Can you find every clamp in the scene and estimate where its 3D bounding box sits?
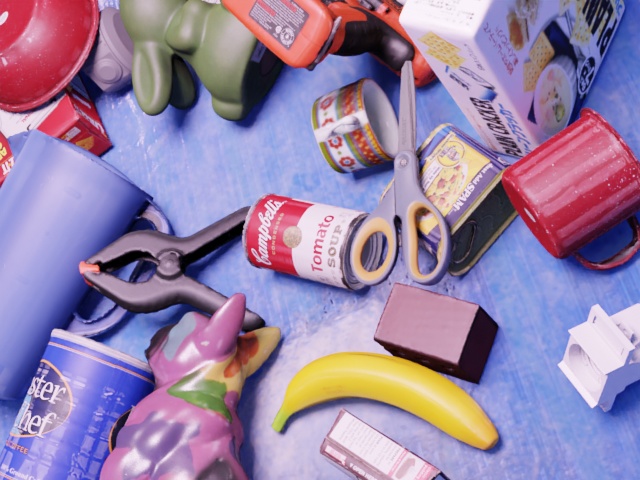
[{"bbox_3d":[-0.126,0.036,0.954,0.171,0.039,0.120,-11,59,-2],"label":"clamp"}]

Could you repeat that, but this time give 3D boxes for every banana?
[{"bbox_3d":[0.049,0.124,0.852,0.198,0.037,0.069,-1,97,31],"label":"banana"}]

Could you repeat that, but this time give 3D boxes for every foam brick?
[{"bbox_3d":[0.091,0.073,0.839,0.078,0.053,0.051,14,75,33],"label":"foam brick"}]

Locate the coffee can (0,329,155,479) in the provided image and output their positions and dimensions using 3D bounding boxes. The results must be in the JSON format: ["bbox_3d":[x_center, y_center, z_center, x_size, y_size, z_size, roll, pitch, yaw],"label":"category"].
[{"bbox_3d":[-0.212,0.161,0.930,0.103,0.102,0.140,13,75,32],"label":"coffee can"}]

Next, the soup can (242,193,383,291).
[{"bbox_3d":[-0.006,0.001,0.915,0.102,0.068,0.068,12,74,31],"label":"soup can"}]

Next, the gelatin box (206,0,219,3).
[{"bbox_3d":[-0.097,-0.266,1.106,0.089,0.030,0.073,26,83,33],"label":"gelatin box"}]

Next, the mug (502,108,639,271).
[{"bbox_3d":[0.198,-0.029,0.807,0.081,0.117,0.093,-34,13,2],"label":"mug"}]

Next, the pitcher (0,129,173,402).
[{"bbox_3d":[-0.263,0.031,1.012,0.149,0.144,0.243,25,85,46],"label":"pitcher"}]

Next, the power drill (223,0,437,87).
[{"bbox_3d":[0.004,-0.202,0.922,0.185,0.187,0.057,42,118,23],"label":"power drill"}]

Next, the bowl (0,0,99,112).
[{"bbox_3d":[-0.303,-0.214,1.084,0.162,0.055,0.162,-12,65,27],"label":"bowl"}]

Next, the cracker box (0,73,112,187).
[{"bbox_3d":[-0.333,-0.139,1.150,0.164,0.072,0.214,-37,57,10],"label":"cracker box"}]

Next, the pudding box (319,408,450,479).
[{"bbox_3d":[0.059,0.174,0.774,0.090,0.113,0.039,27,79,34],"label":"pudding box"}]

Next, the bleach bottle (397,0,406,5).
[{"bbox_3d":[0.024,-0.303,0.924,0.103,0.250,0.068,30,84,34],"label":"bleach bottle"}]

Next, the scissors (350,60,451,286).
[{"bbox_3d":[0.056,-0.047,0.868,0.096,0.016,0.202,-27,57,25],"label":"scissors"}]

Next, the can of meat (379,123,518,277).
[{"bbox_3d":[0.109,-0.035,0.876,0.102,0.057,0.084,-49,53,0],"label":"can of meat"}]
